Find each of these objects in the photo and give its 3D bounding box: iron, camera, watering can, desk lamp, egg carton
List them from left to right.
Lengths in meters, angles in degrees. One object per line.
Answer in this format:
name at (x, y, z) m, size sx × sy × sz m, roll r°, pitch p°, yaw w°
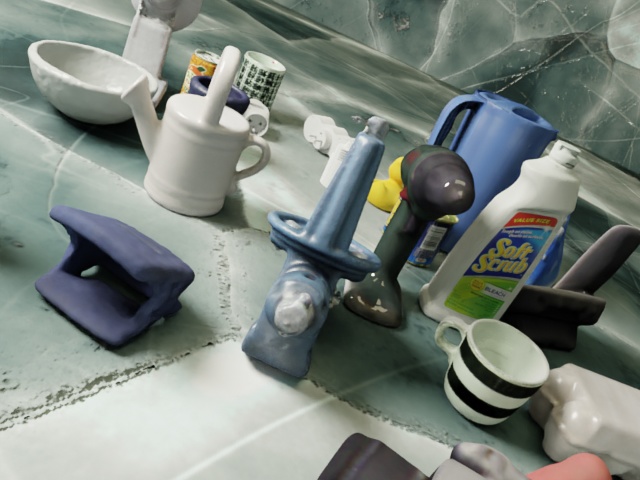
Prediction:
desk lamp at (-0.270, -0.352, 0.936) m, size 0.118 × 0.213 × 0.203 m, roll 17°, pitch 27°, yaw -16°
watering can at (-0.141, -0.135, 0.671) m, size 0.173 × 0.194 × 0.100 m, roll 7°, pitch 32°, yaw -33°
camera at (0.072, 0.180, 0.384) m, size 0.136 × 0.101 × 0.143 m, roll 34°, pitch 27°, yaw 18°
iron at (0.371, -0.008, 0.947) m, size 0.118 × 0.141 × 0.259 m, roll 29°, pitch 26°, yaw 7°
egg carton at (0.293, 0.193, 0.590) m, size 0.150 × 0.069 × 0.107 m, roll 21°, pitch 26°, yaw -9°

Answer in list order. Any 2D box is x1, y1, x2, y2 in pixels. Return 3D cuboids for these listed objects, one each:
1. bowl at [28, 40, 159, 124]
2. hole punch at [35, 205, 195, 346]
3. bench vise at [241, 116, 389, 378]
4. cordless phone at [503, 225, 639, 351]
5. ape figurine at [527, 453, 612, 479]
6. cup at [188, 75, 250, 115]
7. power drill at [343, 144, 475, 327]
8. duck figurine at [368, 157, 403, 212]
bowl at (-0.313, -0.206, 0.786) m, size 0.168 × 0.074 × 0.167 m, roll 20°, pitch 27°, yaw -10°
hole punch at (-0.168, 0.016, 0.486) m, size 0.108 × 0.091 × 0.101 m, roll 32°, pitch 27°, yaw 13°
bench vise at (0.016, 0.005, 0.521) m, size 0.122 × 0.219 × 0.207 m, roll 17°, pitch 27°, yaw -17°
cordless phone at (0.326, 0.047, 0.756) m, size 0.148 × 0.185 × 0.094 m, roll 9°, pitch 30°, yaw -30°
ape figurine at (0.194, 0.207, 0.451) m, size 0.076 × 0.092 × 0.078 m, roll 38°, pitch 29°, yaw 24°
cup at (-0.159, -0.180, 0.851) m, size 0.092 × 0.095 × 0.117 m, roll 15°, pitch 28°, yaw -20°
power drill at (0.101, -0.012, 0.641) m, size 0.075 × 0.208 × 0.229 m, roll 23°, pitch 26°, yaw -5°
duck figurine at (0.127, -0.099, 0.963) m, size 0.077 × 0.086 × 0.105 m, roll 40°, pitch 30°, yaw 27°
